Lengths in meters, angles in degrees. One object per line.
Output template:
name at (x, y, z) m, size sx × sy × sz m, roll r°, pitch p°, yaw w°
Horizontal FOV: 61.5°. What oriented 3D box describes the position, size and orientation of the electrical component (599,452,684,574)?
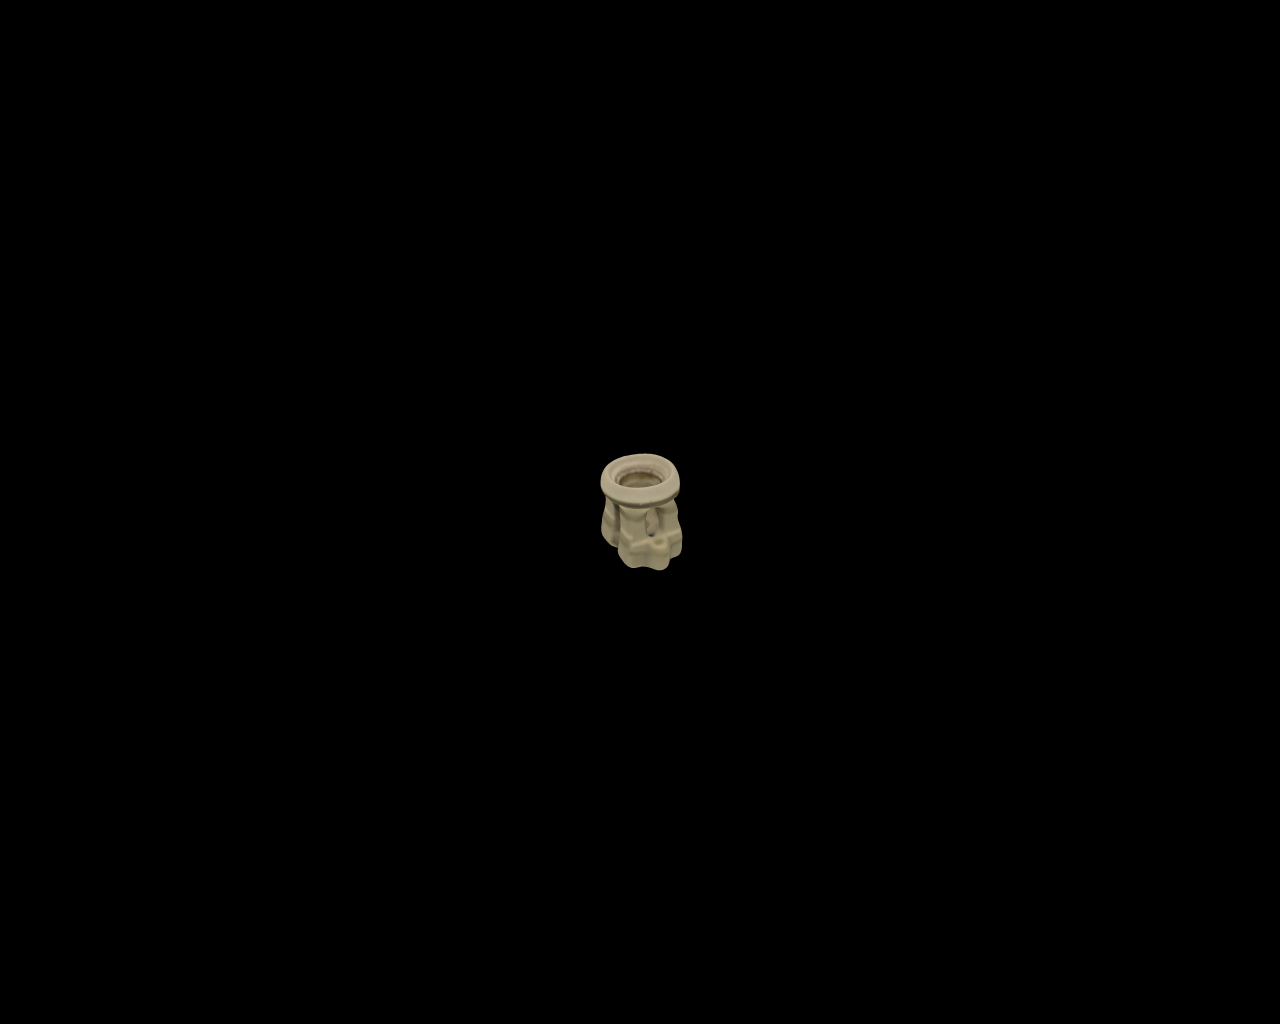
electrical component at (0.001, -0.003, 0.650) m, size 0.048 × 0.055 × 0.066 m, roll -16°, pitch 37°, yaw -22°
